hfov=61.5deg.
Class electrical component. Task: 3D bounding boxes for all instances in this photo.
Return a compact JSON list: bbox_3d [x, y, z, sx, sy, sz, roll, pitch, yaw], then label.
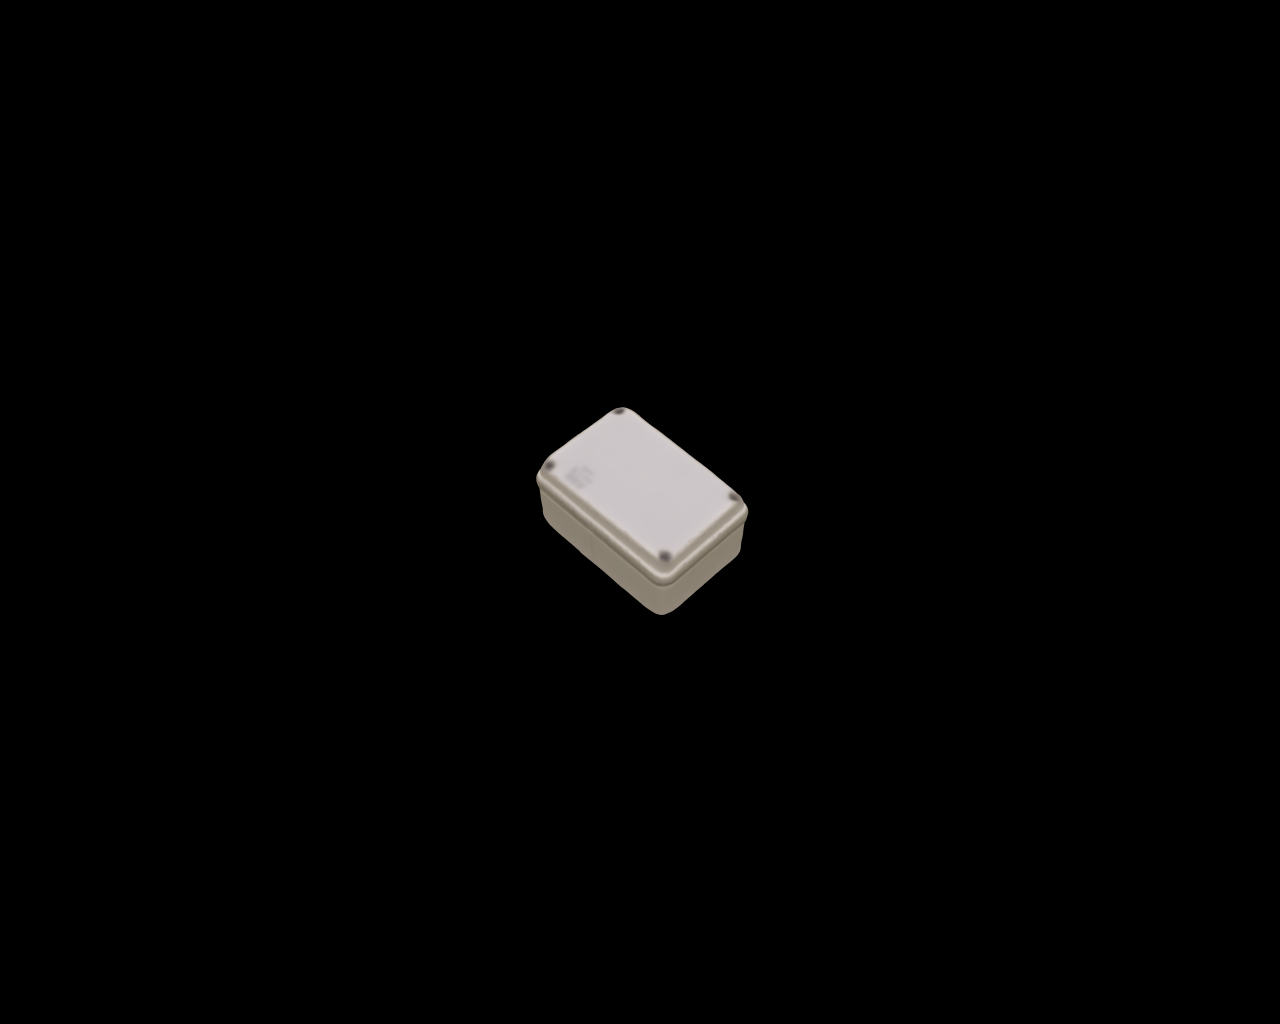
[{"bbox_3d":[0.001,-0.003,0.650,0.078,0.057,0.113,-39,63,-25],"label":"electrical component"}]
